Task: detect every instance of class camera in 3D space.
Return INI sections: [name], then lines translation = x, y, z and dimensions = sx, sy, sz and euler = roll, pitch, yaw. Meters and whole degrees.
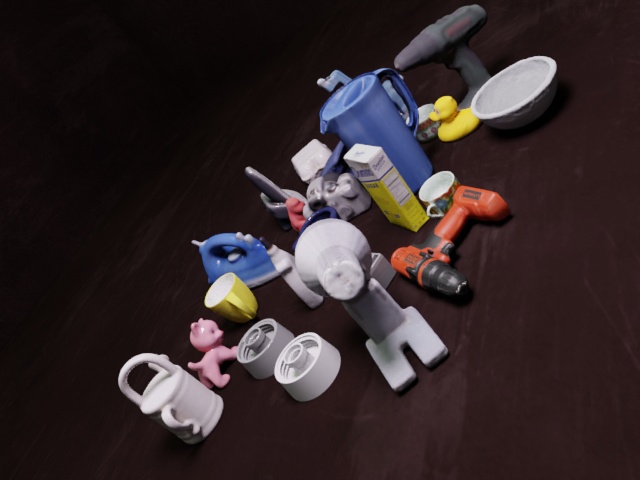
[camera]
translation = 0.031, -0.107, 1.279
dimensions = 0.143, 0.101, 0.137
euler = -28, 30, 26

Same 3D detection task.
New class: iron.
[iron]
translation = -0.185, 0.030, 1.324
dimensions = 0.257, 0.142, 0.119
euler = -14, 39, 43

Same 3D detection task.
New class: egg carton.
[egg carton]
translation = -0.014, -0.205, 1.516
dimensions = 0.107, 0.069, 0.150
euler = -41, 27, 4

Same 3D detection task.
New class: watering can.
[watering can]
translation = -0.279, 0.275, 1.038
dimensions = 0.101, 0.194, 0.172
euler = -52, 29, -18

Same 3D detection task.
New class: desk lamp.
[desk lamp]
translation = 0.063, 0.080, 0.843
dimensions = 0.118, 0.214, 0.202
euler = -41, 27, 3

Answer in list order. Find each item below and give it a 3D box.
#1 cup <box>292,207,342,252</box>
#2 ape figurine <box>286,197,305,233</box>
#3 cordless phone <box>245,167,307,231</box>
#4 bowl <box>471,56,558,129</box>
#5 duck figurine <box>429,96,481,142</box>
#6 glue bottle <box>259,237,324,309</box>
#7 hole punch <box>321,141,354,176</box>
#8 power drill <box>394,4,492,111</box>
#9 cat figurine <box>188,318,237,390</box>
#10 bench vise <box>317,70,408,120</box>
[cup]
translation = 0.011, 0.004, 1.153
dimensions = 0.118, 0.095, 0.091
euler = -42, 27, 1
[ape figurine]
translation = -0.044, -0.060, 1.321
dimensions = 0.076, 0.092, 0.078
euler = -9, 42, 47
[cordless phone]
translation = -0.118, -0.125, 1.412
dimensions = 0.094, 0.185, 0.147
euler = -44, 27, -2
[bowl]
translation = 0.374, -0.262, 1.075
dimensions = 0.167, 0.075, 0.167
euler = -32, 29, 20
[duck figurine]
translation = 0.278, -0.262, 1.191
dimensions = 0.104, 0.086, 0.077
euler = -20, 35, 37
[glue bottle]
translation = -0.057, 0.054, 1.085
dimensions = 0.037, 0.173, 0.078
euler = -36, 28, 12
[hole punch]
translation = 0.042, -0.182, 1.384
dimensions = 0.100, 0.091, 0.109
euler = -18, 36, 39
[power drill]
translation = 0.283, -0.369, 1.202
dimensions = 0.230, 0.209, 0.075
euler = -48, 28, -10
[cat figurine]
translation = -0.224, 0.215, 1.136
dimensions = 0.067, 0.118, 0.128
euler = -24, 32, 32
[bench vise]
translation = 0.101, -0.345, 1.398
dimensions = 0.208, 0.220, 0.121
euler = -52, 29, -18
